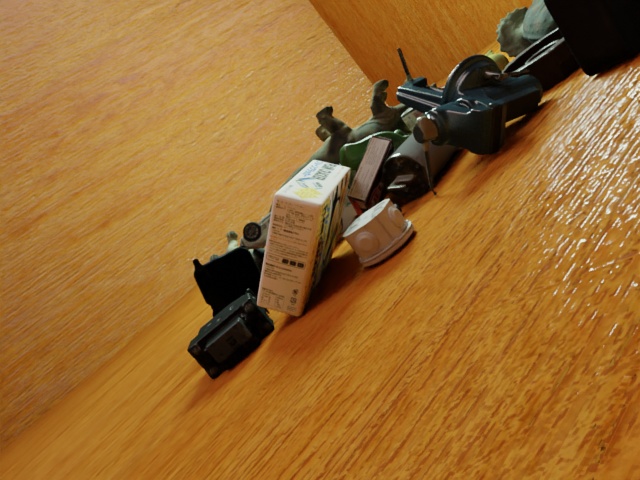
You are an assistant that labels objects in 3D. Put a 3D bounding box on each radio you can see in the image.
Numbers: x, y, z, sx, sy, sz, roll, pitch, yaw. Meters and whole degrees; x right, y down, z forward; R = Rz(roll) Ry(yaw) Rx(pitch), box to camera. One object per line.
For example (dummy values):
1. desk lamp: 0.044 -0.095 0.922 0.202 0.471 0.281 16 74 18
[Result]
1. radio: 0.398 -0.329 0.687 0.229 0.131 0.073 -42 10 -20

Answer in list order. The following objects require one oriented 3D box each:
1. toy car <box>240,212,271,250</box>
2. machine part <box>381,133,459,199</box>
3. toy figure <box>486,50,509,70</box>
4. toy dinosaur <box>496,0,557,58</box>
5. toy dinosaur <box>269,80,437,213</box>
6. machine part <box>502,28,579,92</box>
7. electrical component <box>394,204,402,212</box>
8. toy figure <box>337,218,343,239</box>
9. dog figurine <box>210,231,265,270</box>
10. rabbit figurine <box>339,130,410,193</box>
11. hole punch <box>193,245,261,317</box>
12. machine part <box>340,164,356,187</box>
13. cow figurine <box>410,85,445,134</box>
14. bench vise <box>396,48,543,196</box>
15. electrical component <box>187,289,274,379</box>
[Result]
1. toy car: -0.076 -0.045 1.063 0.202 0.056 0.073 -40 -8 5
2. machine part: 0.167 -0.137 0.866 0.079 0.079 0.243 -31 12 47
3. toy figure: 0.354 -0.353 1.224 0.180 0.082 0.089 -24 27 46
4. toy dinosaur: 0.464 -0.427 1.044 0.192 0.131 0.405 -50 9 17
5. toy dinosaur: 0.062 -0.197 1.182 0.471 0.198 0.105 -30 -16 9
6. machine part: 0.374 -0.293 0.880 0.179 0.056 0.179 -38 9 7
7. electrical component: 0.079 -0.016 0.785 0.094 0.021 0.063 -36 9 19
8. toy figure: -0.003 -0.002 0.947 0.154 0.058 0.064 -48 -12 -33
9. dog figurine: -0.171 0.079 1.182 0.191 0.121 0.172 39 112 65
10. rabbit figurine: 0.113 -0.140 1.012 0.159 0.121 0.170 -41 -7 -9
11. hole punch: -0.163 0.078 1.000 0.116 0.142 0.092 -26 9 -3
12. machine part: 0.102 -0.151 1.097 0.139 0.084 0.039 -28 42 -5
13. cow figurine: 0.248 -0.284 1.244 0.195 0.127 0.085 -14 22 38
14. bench vise: 0.190 -0.197 0.787 0.224 0.128 0.241 -34 40 -16
15. electrical component: -0.125 0.131 0.765 0.115 0.058 0.134 -42 8 -6
